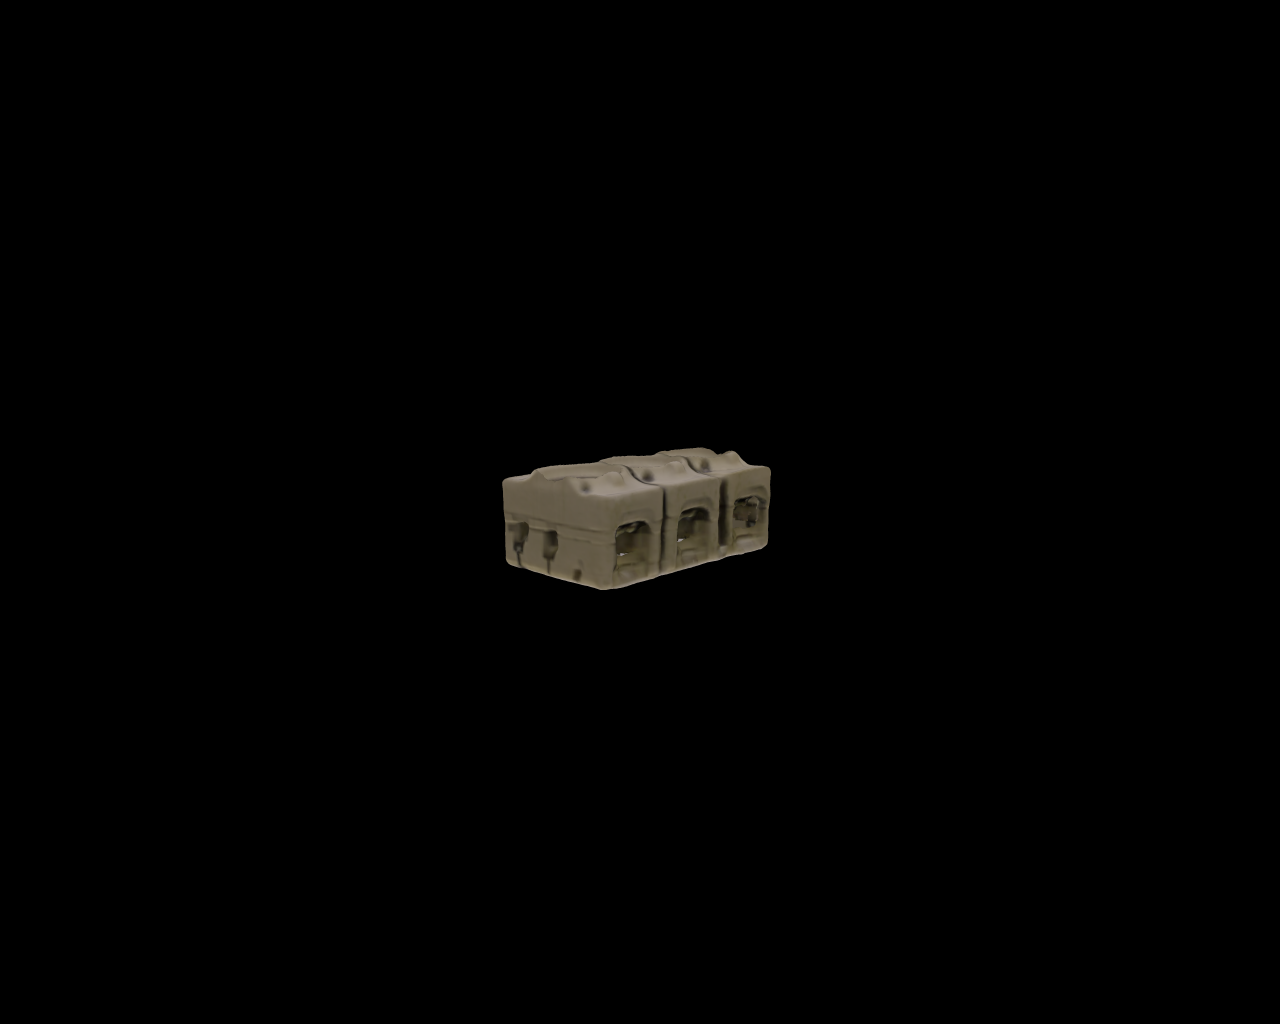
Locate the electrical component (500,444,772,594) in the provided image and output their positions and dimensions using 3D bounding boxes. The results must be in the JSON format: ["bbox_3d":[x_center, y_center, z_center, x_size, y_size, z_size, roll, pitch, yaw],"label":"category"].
[{"bbox_3d":[0.001,-0.003,0.650,0.089,0.061,0.150,10,15,42],"label":"electrical component"}]
